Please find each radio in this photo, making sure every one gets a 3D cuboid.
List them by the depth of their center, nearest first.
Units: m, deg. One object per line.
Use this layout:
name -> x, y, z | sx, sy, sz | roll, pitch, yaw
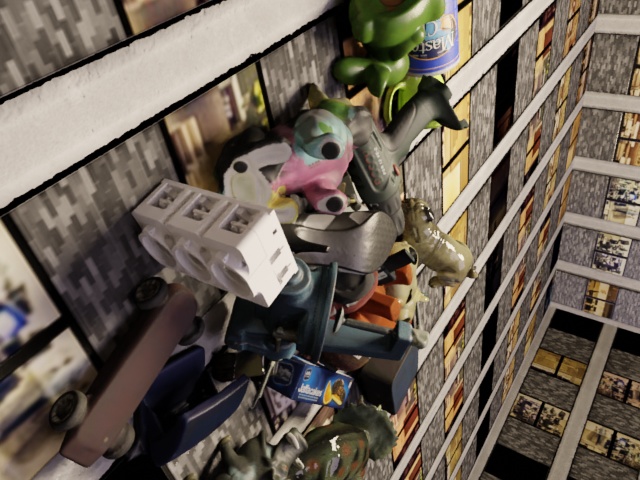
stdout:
radio -> 0.153, 0.274, 1.136 | 0.131, 0.073, 0.229 | -58, 157, -23

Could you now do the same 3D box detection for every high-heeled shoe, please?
high-heeled shoe -> -0.001, -0.002, 0.725 | 0.248, 0.145, 0.086 | -5, 100, -58

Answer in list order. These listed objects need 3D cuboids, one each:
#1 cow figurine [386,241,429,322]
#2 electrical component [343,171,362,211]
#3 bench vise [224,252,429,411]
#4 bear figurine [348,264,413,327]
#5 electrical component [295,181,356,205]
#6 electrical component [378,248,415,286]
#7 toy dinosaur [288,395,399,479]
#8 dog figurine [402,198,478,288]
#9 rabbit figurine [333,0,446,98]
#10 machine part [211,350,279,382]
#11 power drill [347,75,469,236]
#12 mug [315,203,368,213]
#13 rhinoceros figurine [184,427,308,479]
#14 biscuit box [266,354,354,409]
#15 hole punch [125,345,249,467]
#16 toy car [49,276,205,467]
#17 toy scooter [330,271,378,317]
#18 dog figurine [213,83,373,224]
cow figurine -> 0.162, 0.090, 1.088 | 0.127, 0.086, 0.194 | -35, 132, -37
electrical component -> 0.034, -0.085, 0.795 | 0.021, 0.094, 0.063 | -27, 138, -2
bench vise -> 0.007, 0.110, 0.656 | 0.129, 0.241, 0.223 | -80, -179, -47
bear figurine -> 0.108, 0.138, 0.981 | 0.120, 0.132, 0.195 | -58, 141, -40
electrical component -> 0.000, -0.070, 0.744 | 0.078, 0.102, 0.045 | -16, 113, -29
electrical component -> 0.090, 0.035, 0.870 | 0.074, 0.119, 0.048 | 41, 29, -35
toy dinosaur -> 0.016, 0.369, 0.920 | 0.192, 0.131, 0.404 | -63, 152, 2
dog figurine -> 0.236, 0.004, 1.081 | 0.190, 0.173, 0.121 | 68, 38, -56
rabbit figurine -> 0.100, -0.278, 0.779 | 0.159, 0.121, 0.170 | -58, 160, -17
machine part -> -0.097, 0.170, 0.760 | 0.139, 0.039, 0.084 | 9, 102, -60
power drill -> 0.135, -0.143, 0.861 | 0.207, 0.086, 0.231 | -40, 122, -2
mug -> 0.034, -0.011, 0.838 | 0.107, 0.081, 0.109 | -40, 141, -49
rhinoceros figurine -> -0.101, 0.334, 0.764 | 0.190, 0.112, 0.073 | -32, 129, -36
biscuit box -> -0.013, 0.237, 0.901 | 0.202, 0.059, 0.063 | 38, 72, -57
hole punch -> -0.153, 0.206, 0.645 | 0.142, 0.092, 0.115 | -28, 131, -53
toy car -> -0.199, 0.133, 0.565 | 0.202, 0.053, 0.089 | -60, 142, -27
toy scooter -> 0.004, 0.091, 0.806 | 0.184, 0.075, 0.135 | -25, 163, 2
dog figurine -> -0.027, -0.120, 0.677 | 0.219, 0.192, 0.108 | -88, 169, -56
